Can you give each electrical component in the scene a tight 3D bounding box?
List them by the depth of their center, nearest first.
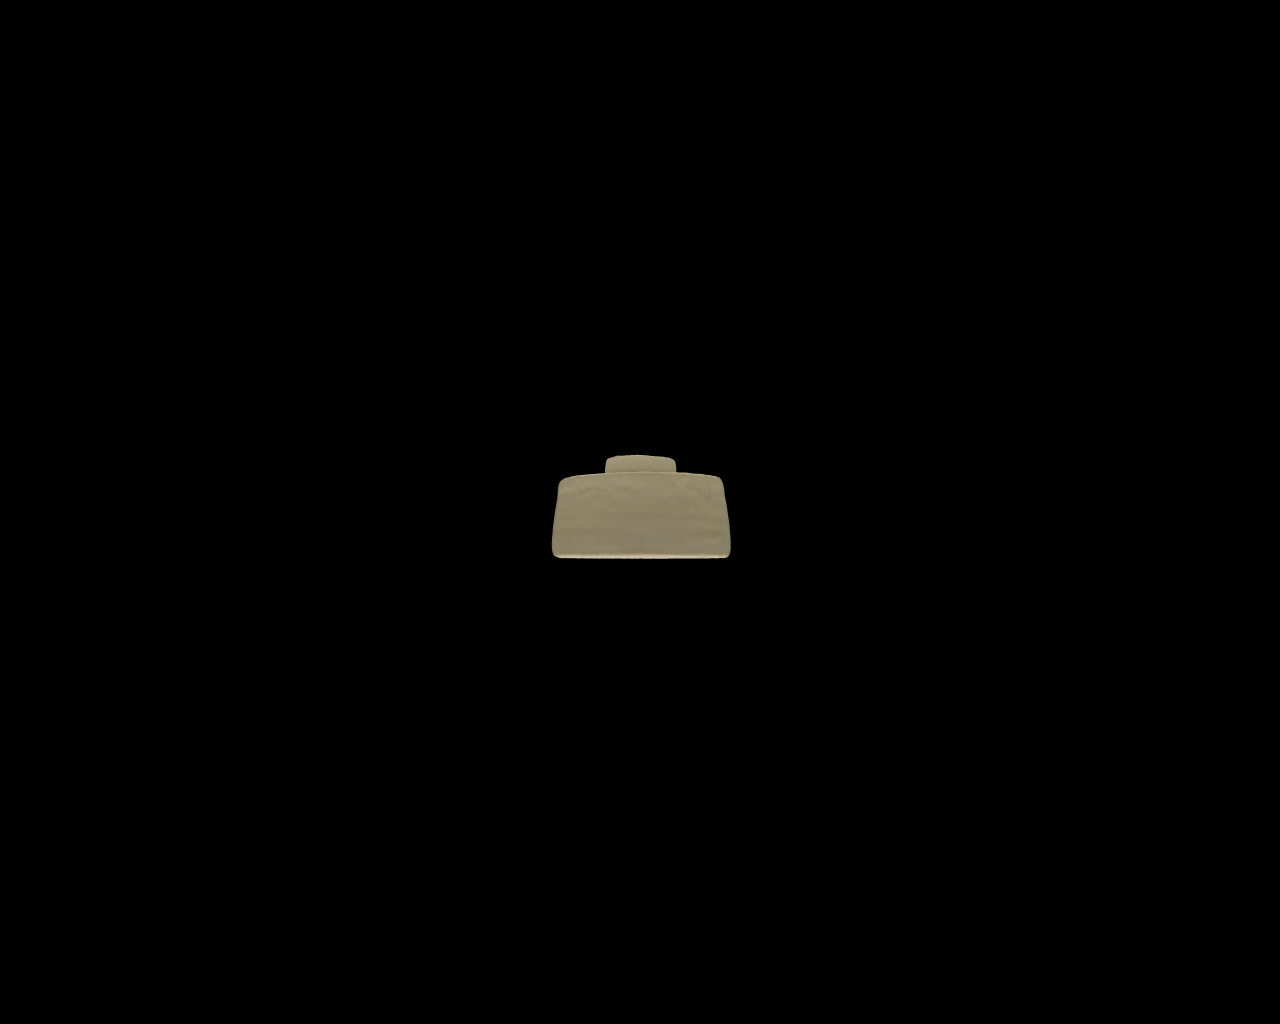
[{"bbox_3d":[0.001,-0.003,0.650,0.108,0.060,0.108,0,-3,0],"label":"electrical component"}]
